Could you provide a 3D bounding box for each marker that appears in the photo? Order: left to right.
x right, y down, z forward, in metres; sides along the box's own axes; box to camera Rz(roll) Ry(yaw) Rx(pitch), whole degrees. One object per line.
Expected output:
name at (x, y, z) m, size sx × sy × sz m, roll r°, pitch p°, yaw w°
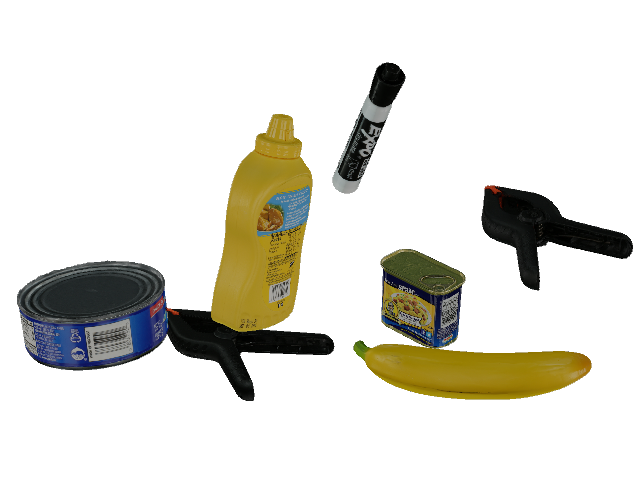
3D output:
marker at (0.030, -0.072, 0.690) m, size 0.020 × 0.020 × 0.121 m, roll 0°, pitch -32°, yaw -15°

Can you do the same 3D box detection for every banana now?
banana at (0.122, 0.102, 0.866) m, size 0.198 × 0.037 × 0.069 m, roll 5°, pitch 27°, yaw 7°

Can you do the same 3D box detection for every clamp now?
clamp at (-0.111, 0.126, 1.263) m, size 0.210 × 0.036 × 0.164 m, roll 14°, pitch 23°, yaw 26°
clamp at (0.225, -0.012, 1.066) m, size 0.120 × 0.039 × 0.171 m, roll -8°, pitch 33°, yaw -15°

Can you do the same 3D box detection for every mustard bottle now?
mustard bottle at (-0.048, -0.019, 0.959) m, size 0.058 × 0.192 × 0.096 m, roll 21°, pitch 22°, yaw 30°

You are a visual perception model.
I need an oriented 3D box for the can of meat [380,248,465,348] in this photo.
can of meat at (0.119, 0.070, 1.259) m, size 0.057 × 0.084 × 0.102 m, roll -26°, pitch 38°, yaw -38°

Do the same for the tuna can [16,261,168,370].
tuna can at (-0.133, 0.043, 0.630) m, size 0.086 × 0.034 × 0.086 m, roll -3°, pitch 21°, yaw 1°
